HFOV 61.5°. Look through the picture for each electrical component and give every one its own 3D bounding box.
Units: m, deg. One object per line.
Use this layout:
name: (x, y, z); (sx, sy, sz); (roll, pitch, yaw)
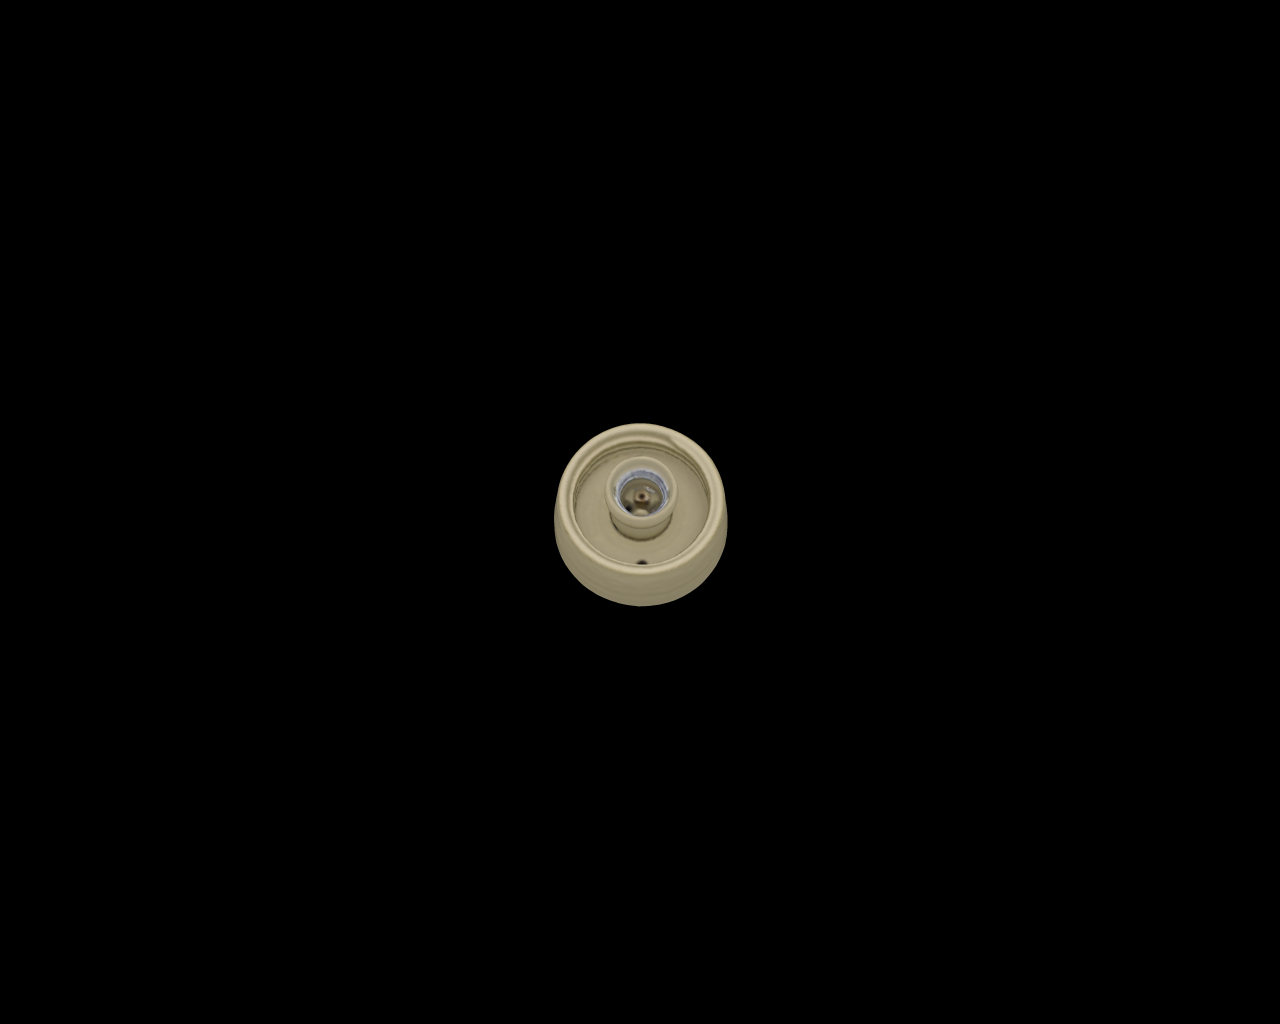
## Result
electrical component: (0.001, -0.003, 0.650); (0.108, 0.108, 0.060); (0, -23, 0)
